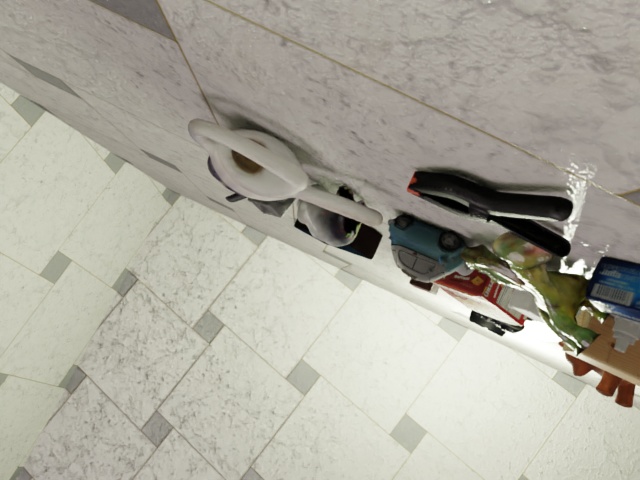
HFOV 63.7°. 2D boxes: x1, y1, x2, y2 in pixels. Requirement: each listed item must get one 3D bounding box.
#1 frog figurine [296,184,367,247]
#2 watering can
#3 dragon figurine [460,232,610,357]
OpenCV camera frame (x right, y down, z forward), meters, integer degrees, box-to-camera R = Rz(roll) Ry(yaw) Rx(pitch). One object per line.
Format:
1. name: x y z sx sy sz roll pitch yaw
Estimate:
1. frog figurine: 0.003 -0.051 1.022 0.159 0.123 0.137 4 180 41
2. watering can: -0.072 -0.106 0.892 0.346 0.104 0.224 28 175 -16
3. dragon figurine: 0.344 0.075 0.838 0.245 0.123 0.404 36 173 23
